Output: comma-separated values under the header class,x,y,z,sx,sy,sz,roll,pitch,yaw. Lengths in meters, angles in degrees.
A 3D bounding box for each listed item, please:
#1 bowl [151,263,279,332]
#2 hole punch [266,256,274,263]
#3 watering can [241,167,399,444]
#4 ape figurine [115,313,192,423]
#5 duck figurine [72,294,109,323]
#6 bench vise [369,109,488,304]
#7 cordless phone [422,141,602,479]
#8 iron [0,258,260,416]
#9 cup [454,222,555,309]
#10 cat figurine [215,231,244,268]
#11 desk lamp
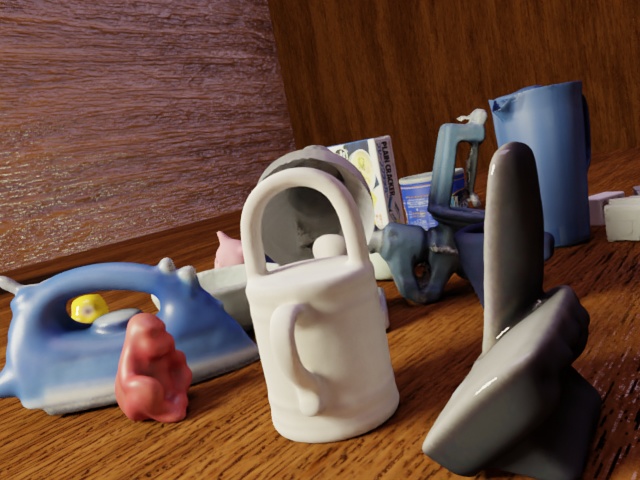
class,x,y,z,sx,sy,sz,roll,pitch,yaw
bowl,-0.125,0.083,0.733,0.167,0.075,0.167,-11,8,2
hole punch,-0.058,0.036,0.915,0.101,0.091,0.108,-14,9,-23
watering can,-0.006,0.041,0.445,0.101,0.194,0.172,-12,8,-6
ape figurine,-0.151,0.111,0.514,0.076,0.092,0.078,-6,10,31
duck figurine,-0.279,0.109,0.718,0.077,0.086,0.105,-7,9,22
bench vise,0.156,-0.040,0.696,0.208,0.220,0.121,-13,9,-17
cordless phone,0.111,0.036,0.354,0.093,0.185,0.148,-6,9,29
iron,-0.202,0.083,0.597,0.258,0.141,0.118,-11,8,-4
cup,0.200,0.031,0.596,0.092,0.095,0.117,-15,9,-25
cat figurine,-0.136,0.040,0.891,0.067,0.118,0.127,-14,9,-20
desk lamp,0.006,0.002,0.627,0.118,0.213,0.203,-10,8,6
